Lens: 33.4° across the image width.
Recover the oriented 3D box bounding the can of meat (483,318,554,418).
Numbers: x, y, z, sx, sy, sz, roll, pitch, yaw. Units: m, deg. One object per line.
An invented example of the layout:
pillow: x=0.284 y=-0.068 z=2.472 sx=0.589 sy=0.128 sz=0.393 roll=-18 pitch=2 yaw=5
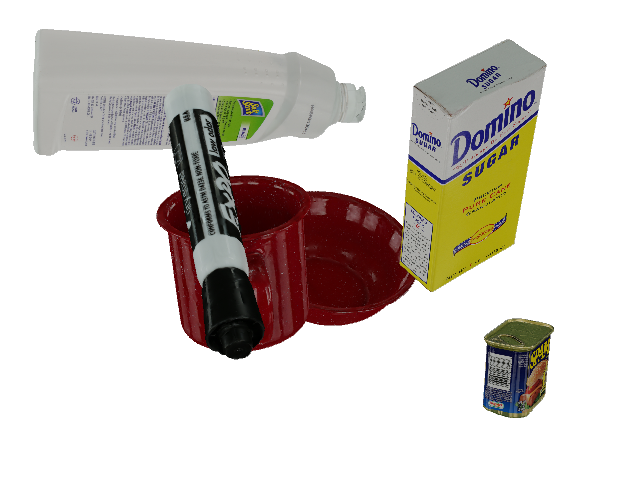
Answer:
can of meat: x=0.220 y=0.142 z=1.193 sx=0.058 sy=0.084 sz=0.101 roll=9 pitch=15 yaw=28

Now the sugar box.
sugar box: x=0.109 y=-0.051 z=0.785 sx=0.093 sy=0.176 sz=0.048 roll=-29 pitch=54 yaw=-25

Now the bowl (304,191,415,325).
bowl: x=0.005 y=0.026 z=0.971 sx=0.162 sy=0.055 sz=0.162 roll=7 pitch=40 yaw=-6

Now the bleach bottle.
bleach bottle: x=-0.091 y=-0.107 z=0.823 sx=0.250 sy=0.068 sz=0.103 roll=2 pitch=-29 yaw=-14

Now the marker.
marker: x=-0.038 y=-0.009 z=0.366 sx=0.020 sy=0.121 sz=0.020 roll=-9 pitch=-42 yaw=-8

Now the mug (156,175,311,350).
mug: x=-0.046 y=0.020 z=0.647 sx=0.093 sy=0.081 sz=0.117 roll=-11 pitch=27 yaw=-14
